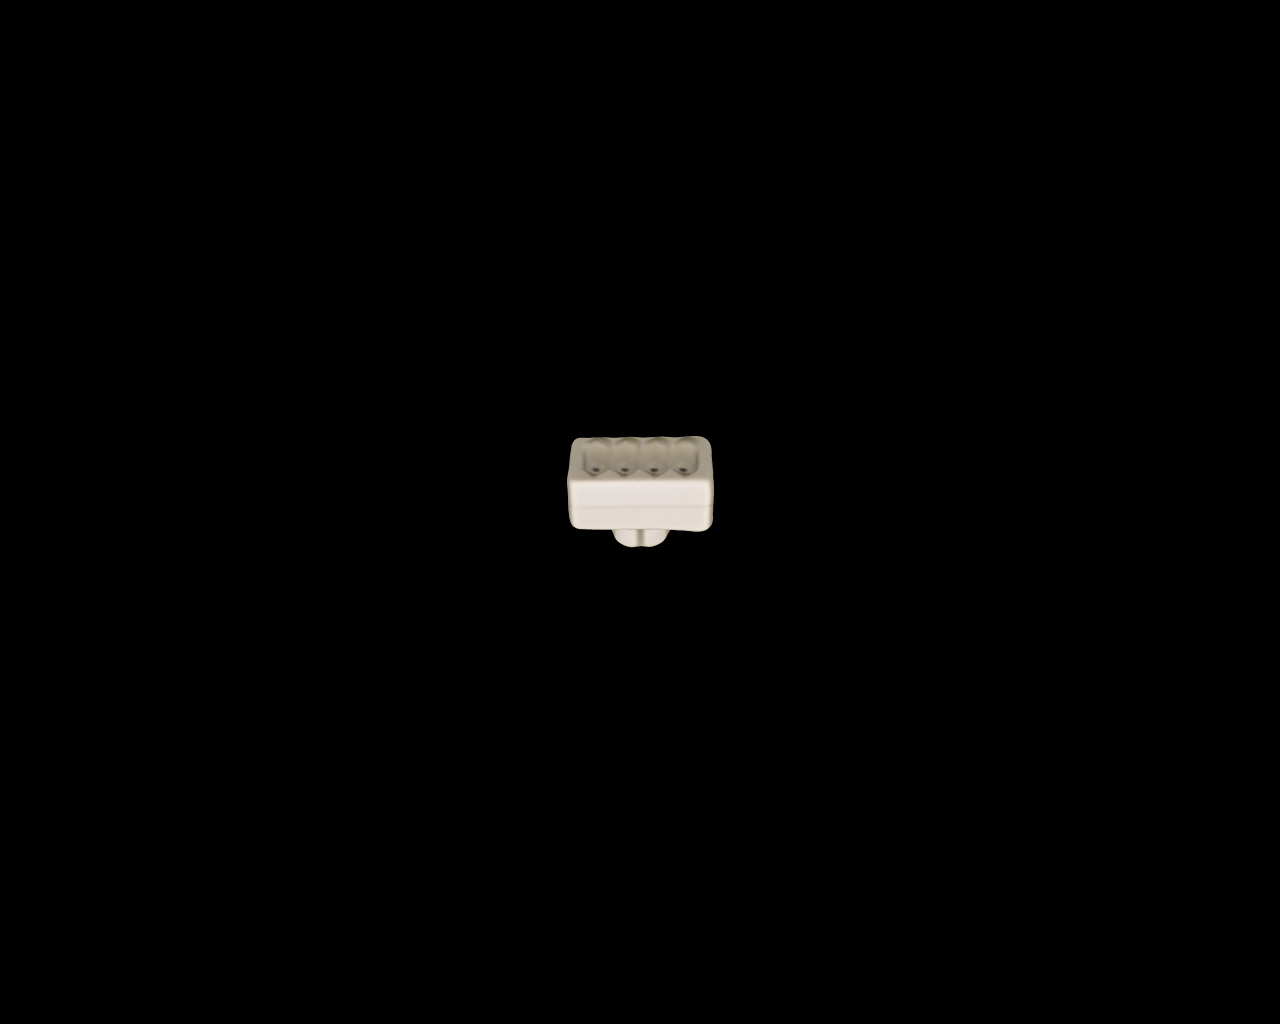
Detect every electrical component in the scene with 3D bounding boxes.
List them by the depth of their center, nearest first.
[{"bbox_3d":[0.001,-0.003,0.650,0.083,0.075,0.047,0,37,0],"label":"electrical component"}]
